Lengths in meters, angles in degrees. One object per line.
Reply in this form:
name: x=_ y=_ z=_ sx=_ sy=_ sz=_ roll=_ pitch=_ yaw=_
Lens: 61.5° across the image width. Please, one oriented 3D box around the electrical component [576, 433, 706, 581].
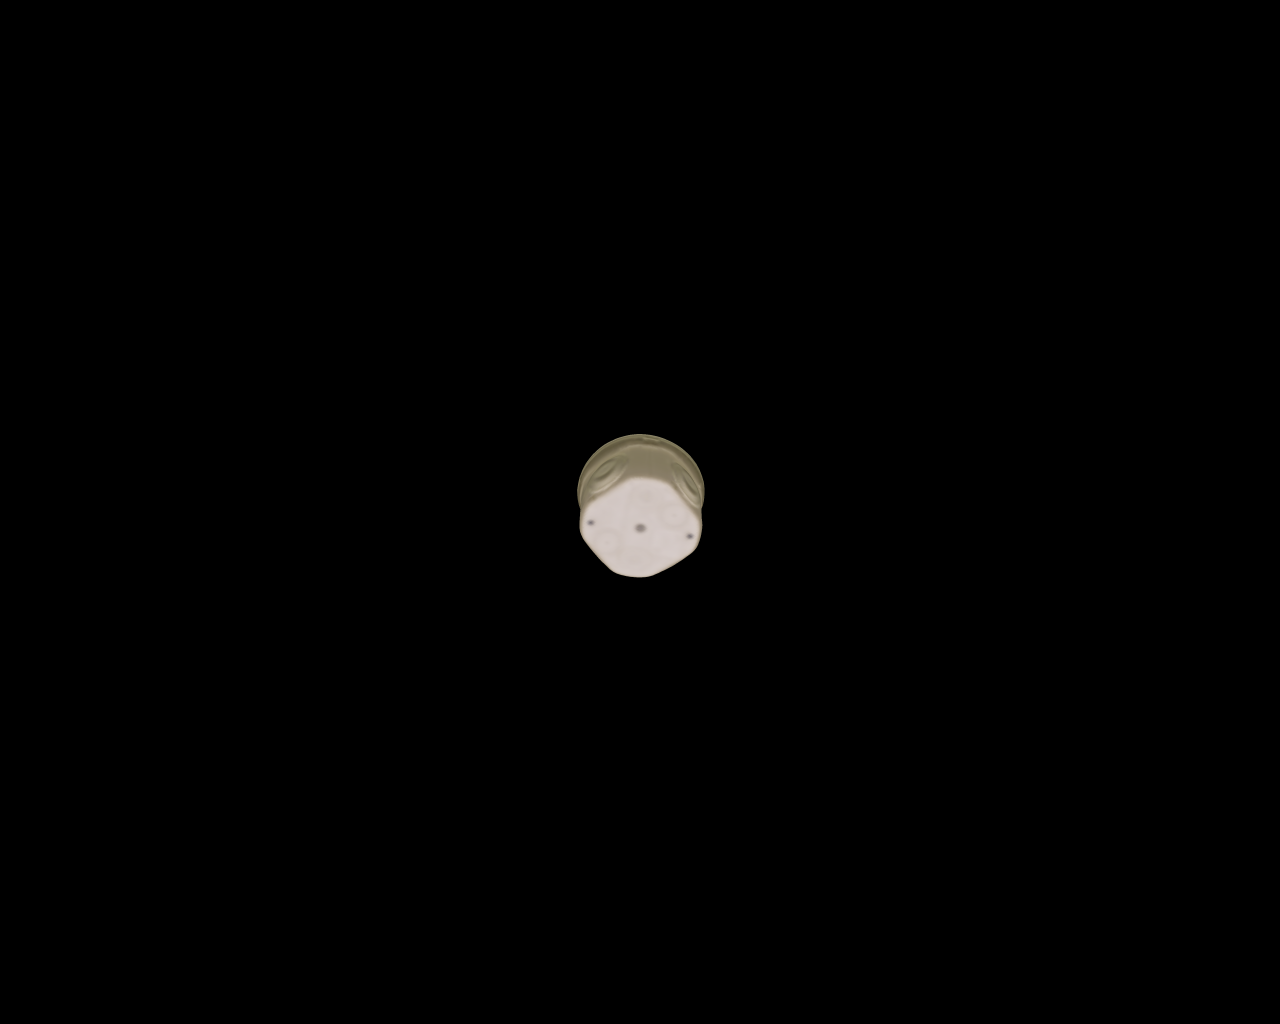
electrical component: x=0.001 y=-0.003 z=0.650 sx=0.080 sy=0.080 sz=0.051 roll=0 pitch=31 yaw=0
